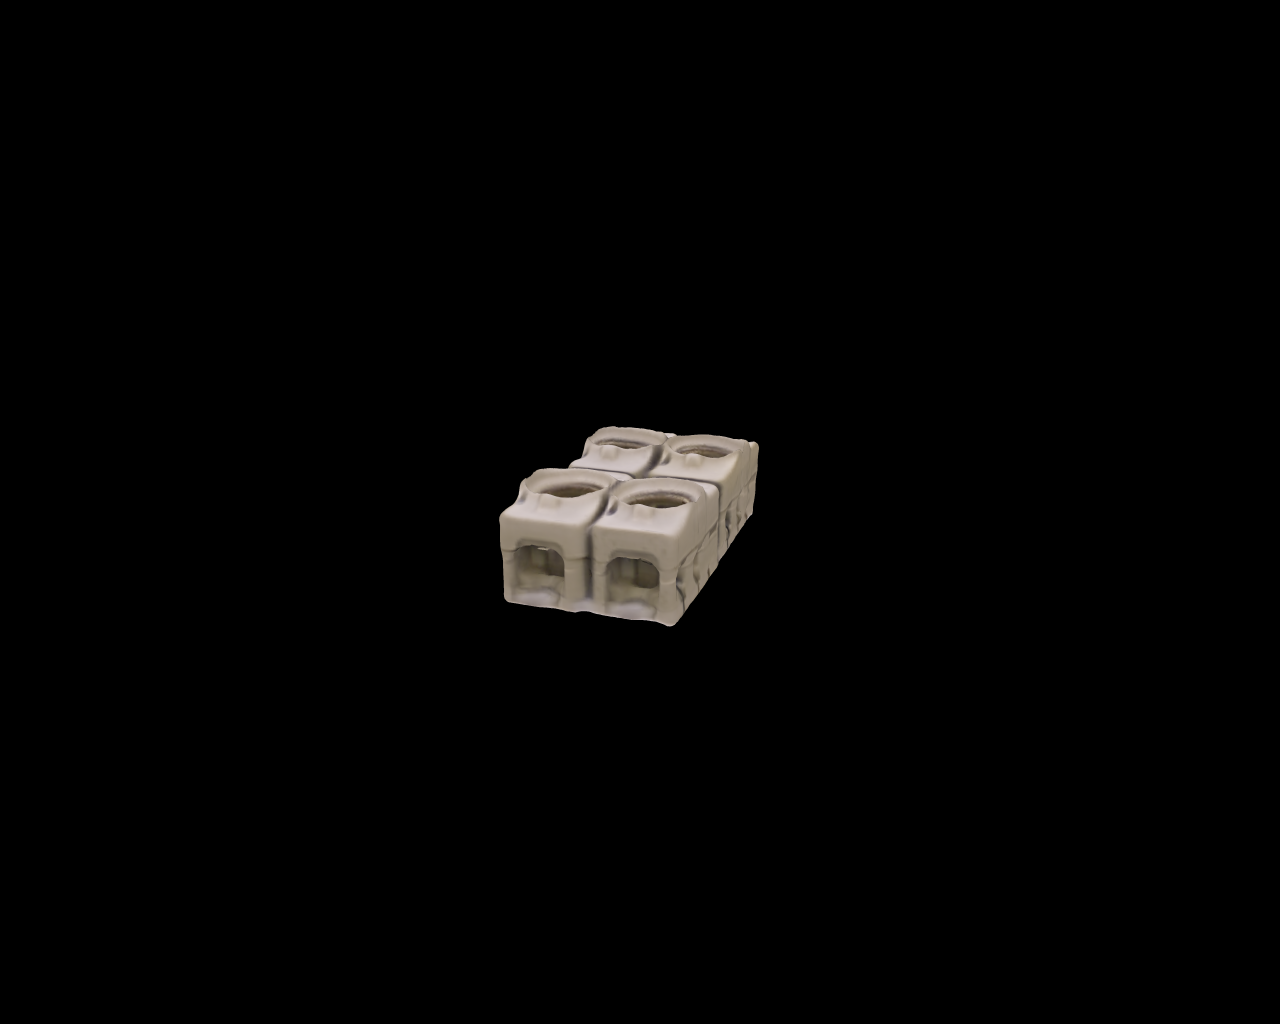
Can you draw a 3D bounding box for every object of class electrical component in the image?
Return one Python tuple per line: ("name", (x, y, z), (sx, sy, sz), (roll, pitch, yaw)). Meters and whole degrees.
("electrical component", (0.001, -0.003, 0.650), (0.105, 0.060, 0.186), (7, 22, 18))
